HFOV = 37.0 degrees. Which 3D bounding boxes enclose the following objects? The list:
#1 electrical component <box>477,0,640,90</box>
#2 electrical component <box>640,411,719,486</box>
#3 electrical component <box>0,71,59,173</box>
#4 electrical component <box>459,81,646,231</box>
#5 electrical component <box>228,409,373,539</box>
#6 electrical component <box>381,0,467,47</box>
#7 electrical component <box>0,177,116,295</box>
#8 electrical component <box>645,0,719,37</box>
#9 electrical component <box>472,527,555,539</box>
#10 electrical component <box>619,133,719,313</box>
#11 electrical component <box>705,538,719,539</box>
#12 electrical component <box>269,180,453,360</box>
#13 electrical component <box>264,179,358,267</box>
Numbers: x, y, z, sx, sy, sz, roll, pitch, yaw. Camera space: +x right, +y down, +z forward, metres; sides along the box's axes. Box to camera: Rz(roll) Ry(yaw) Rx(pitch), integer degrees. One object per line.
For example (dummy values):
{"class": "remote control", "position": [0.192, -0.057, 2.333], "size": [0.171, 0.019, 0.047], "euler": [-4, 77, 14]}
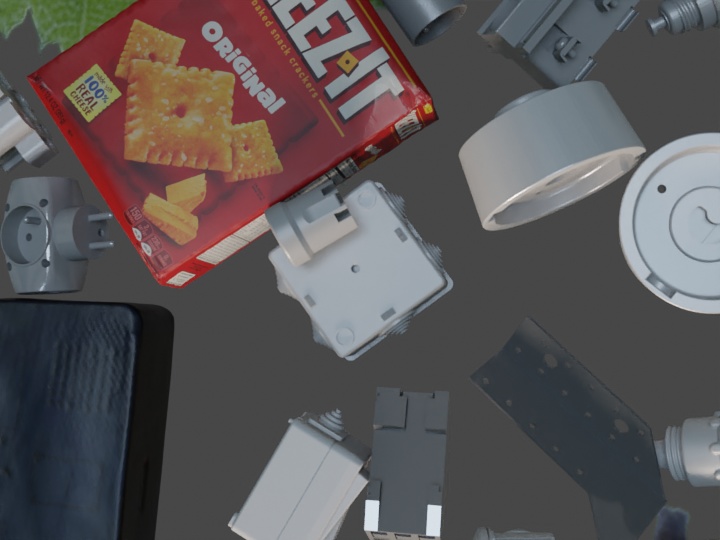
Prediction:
{"class": "electrical component", "position": [0.141, -0.177, 0.681], "size": [0.063, 0.078, 0.121], "euler": [39, 93, -15]}
{"class": "electrical component", "position": [0.207, 0.114, 0.671], "size": [0.062, 0.048, 0.048], "euler": [-9, 86, 29]}
{"class": "electrical component", "position": [-0.253, -0.095, 0.735], "size": [0.057, 0.058, 0.078], "euler": [-37, 83, 2]}
{"class": "electrical component", "position": [0.113, -0.075, 0.662], "size": [0.108, 0.108, 0.060], "euler": [-25, 78, 6]}
{"class": "electrical component", "position": [-0.030, 0.136, 0.691], "size": [0.061, 0.062, 0.096], "euler": [30, 91, 8]}
{"class": "electrical component", "position": [0.030, -0.193, 0.708], "size": [0.043, 0.043, 0.081], "euler": [-34, 83, 5]}
{"class": "electrical component", "position": [-0.197, -0.024, 0.724], "size": [0.079, 0.044, 0.077], "euler": [-4, 86, 26]}
{"class": "electrical component", "position": [0.220, -0.171, 0.683], "size": [0.078, 0.040, 0.040], "euler": [-26, 84, 6]}
{"class": "electrical component", "position": [0.095, 0.199, 0.663], "size": [0.051, 0.080, 0.080], "euler": [-2, 87, 2]}
{"class": "electrical component", "position": [0.213, -0.027, 0.666], "size": [0.108, 0.060, 0.108], "euler": [0, 87, 8]}
{"class": "electrical component", "position": [0.201, 0.227, 0.657], "size": [0.078, 0.057, 0.113], "euler": [-9, 86, 7]}
{"class": "electrical component", "position": [0.000, 0.000, 0.700], "size": [0.100, 0.048, 0.099], "euler": [-36, 83, 5]}
{"class": "electrical component", "position": [-0.030, -0.030, 0.660], "size": [0.046, 0.040, 0.040], "euler": [-29, 84, 1]}
